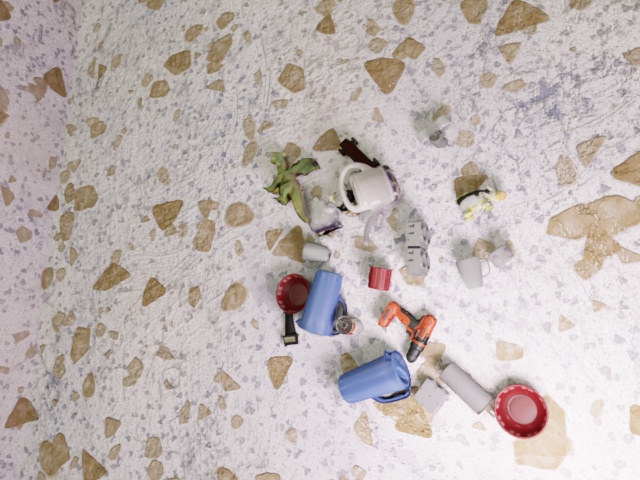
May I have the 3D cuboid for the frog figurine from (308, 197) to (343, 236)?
[{"bbox_3d":[0.006,-0.105,2.081,0.135,0.123,0.161,-31,76,39],"label":"frog figurine"}]

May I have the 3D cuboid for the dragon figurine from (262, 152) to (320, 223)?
[{"bbox_3d":[-0.101,-0.253,2.180,0.243,0.120,0.416,-49,56,-2],"label":"dragon figurine"}]

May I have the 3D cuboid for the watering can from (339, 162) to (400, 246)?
[{"bbox_3d":[0.202,-0.157,1.961,0.224,0.102,0.354,-17,66,-3],"label":"watering can"}]
